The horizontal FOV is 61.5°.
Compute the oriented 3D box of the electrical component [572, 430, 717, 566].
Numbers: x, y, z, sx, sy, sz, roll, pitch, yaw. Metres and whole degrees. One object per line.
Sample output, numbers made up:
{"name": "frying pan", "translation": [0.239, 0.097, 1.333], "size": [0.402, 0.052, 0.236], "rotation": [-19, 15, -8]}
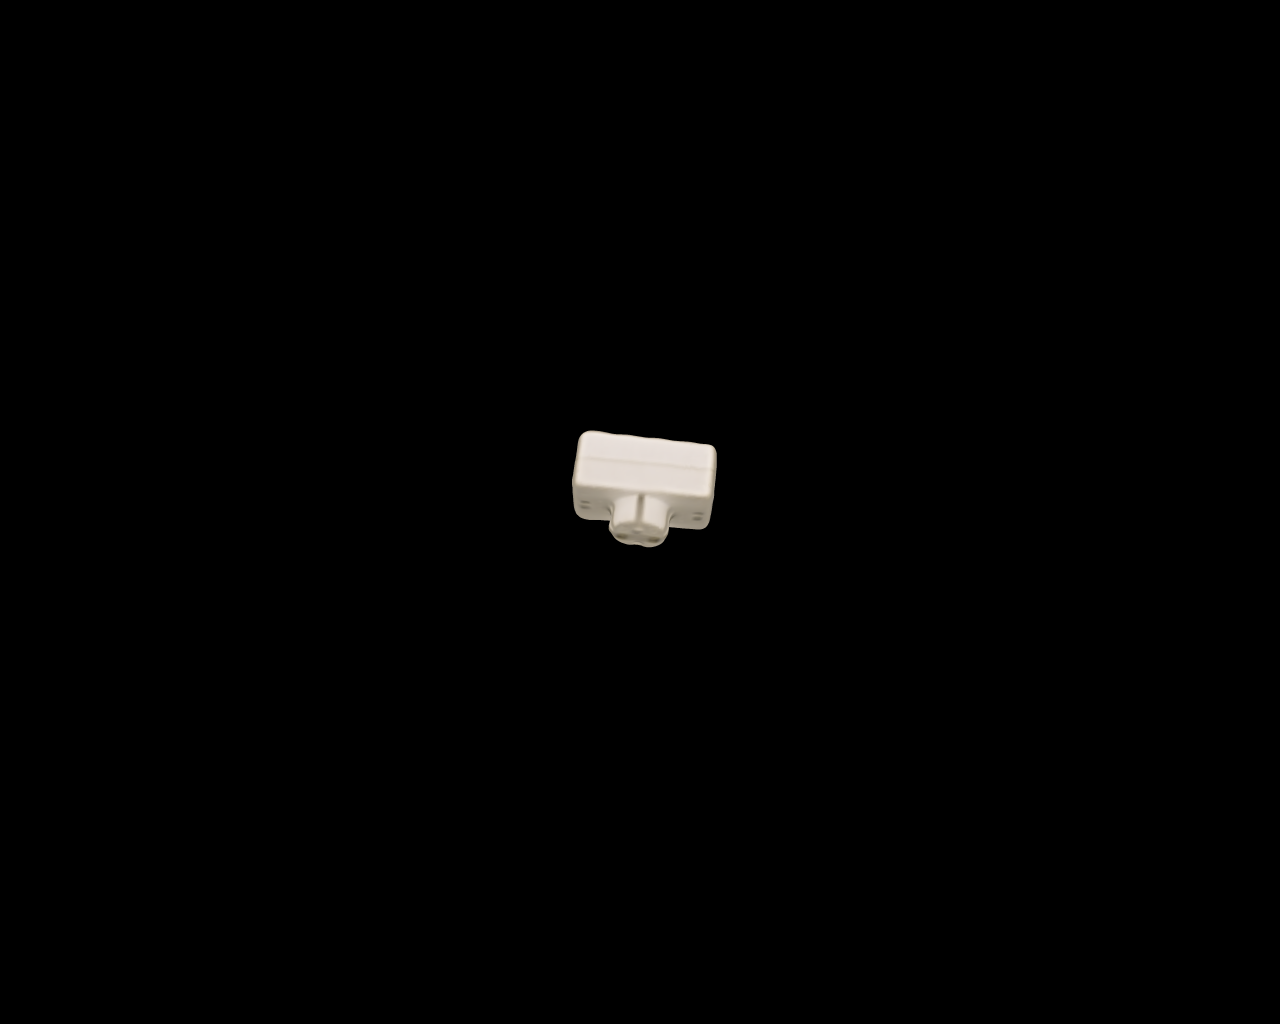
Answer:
{"name": "electrical component", "translation": [0.001, -0.003, 0.650], "size": [0.083, 0.076, 0.047], "rotation": [6, -27, 3]}
